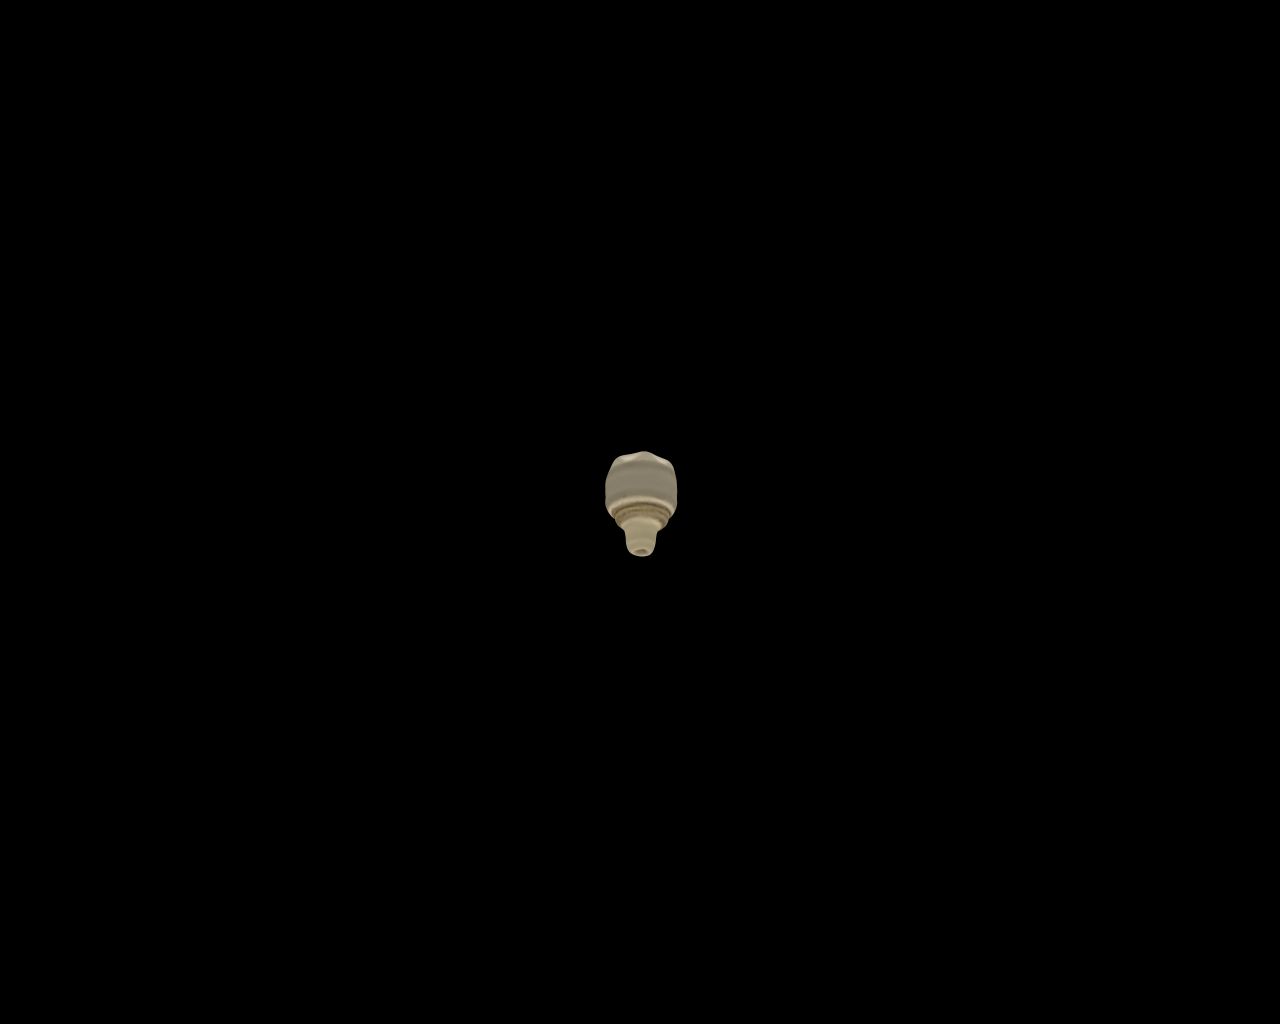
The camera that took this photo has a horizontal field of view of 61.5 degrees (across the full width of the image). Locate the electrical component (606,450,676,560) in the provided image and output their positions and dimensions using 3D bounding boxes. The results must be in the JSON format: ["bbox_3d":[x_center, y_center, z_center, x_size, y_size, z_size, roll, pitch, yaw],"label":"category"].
[{"bbox_3d":[0.001,-0.003,0.650,0.043,0.062,0.043,0,-27,0],"label":"electrical component"}]
